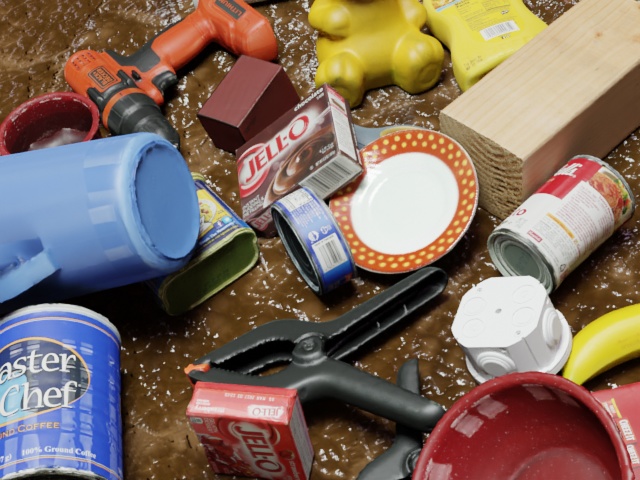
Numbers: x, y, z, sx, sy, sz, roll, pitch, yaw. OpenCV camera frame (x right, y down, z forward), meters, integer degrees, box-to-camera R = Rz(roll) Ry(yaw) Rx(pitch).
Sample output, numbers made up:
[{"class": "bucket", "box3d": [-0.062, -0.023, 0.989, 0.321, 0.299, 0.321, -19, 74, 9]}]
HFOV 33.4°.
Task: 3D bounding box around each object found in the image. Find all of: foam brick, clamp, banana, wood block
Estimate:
[{"class": "foam brick", "box3d": [-0.066, -0.123, 0.986, 0.051, 0.053, 0.078, 22, 67, 32]}, {"class": "clamp", "box3d": [0.068, 0.156, 0.746, 0.120, 0.039, 0.171, 26, 53, 36]}, {"class": "banana", "box3d": [0.260, 0.076, 0.780, 0.198, 0.037, 0.069, -12, 73, 3]}, {"class": "wood block", "box3d": [0.206, -0.116, 0.913, 0.205, 0.091, 0.090, -39, 54, -21]}, {"class": "clamp", "box3d": [0.001, 0.096, 0.790, 0.210, 0.036, 0.164, -14, 33, 8]}]

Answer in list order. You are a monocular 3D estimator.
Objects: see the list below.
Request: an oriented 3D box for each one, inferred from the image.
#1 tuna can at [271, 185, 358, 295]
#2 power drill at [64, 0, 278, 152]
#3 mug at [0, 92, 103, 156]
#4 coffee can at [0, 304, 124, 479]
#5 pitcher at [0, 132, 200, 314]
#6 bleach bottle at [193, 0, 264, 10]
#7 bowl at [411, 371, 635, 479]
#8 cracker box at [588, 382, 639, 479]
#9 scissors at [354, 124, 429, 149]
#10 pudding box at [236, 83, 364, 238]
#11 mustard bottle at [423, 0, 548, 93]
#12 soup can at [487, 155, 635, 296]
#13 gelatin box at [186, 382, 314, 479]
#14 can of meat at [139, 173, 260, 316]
[{"class": "tuna can", "box3d": [-0.006, 0.001, 0.858, 0.033, 0.086, 0.086, -29, 51, -11]}, {"class": "power drill", "box3d": [-0.136, -0.164, 1.040, 0.187, 0.057, 0.185, -34, 52, -17]}, {"class": "mug", "box3d": [-0.239, -0.081, 0.974, 0.093, 0.081, 0.117, -28, 51, -13]}, {"class": "coffee can", "box3d": [-0.194, 0.132, 0.773, 0.103, 0.103, 0.140, -12, 49, 1]}, {"class": "pitcher", "box3d": [-0.224, -0.004, 0.831, 0.243, 0.144, 0.149, -10, 73, 24]}, {"class": "bleach bottle", "box3d": [-0.011, -0.302, 1.130, 0.251, 0.068, 0.102, -6, 50, 3]}, {"class": "bowl", "box3d": [0.131, 0.165, 0.655, 0.162, 0.055, 0.162, -25, 52, 36]}, {"class": "cracker box", "box3d": [0.282, 0.163, 0.677, 0.213, 0.072, 0.164, -12, 50, 0]}, {"class": "scissors", "box3d": [0.019, -0.085, 0.971, 0.202, 0.016, 0.096, 14, 54, 21]}, {"class": "pudding box", "box3d": [-0.020, -0.068, 0.918, 0.114, 0.039, 0.090, -33, 45, 24]}, {"class": "mustard bottle", "box3d": [0.152, -0.218, 1.029, 0.096, 0.058, 0.192, -19, 50, -1]}, {"class": "soup can", "box3d": [0.190, -0.010, 0.842, 0.102, 0.068, 0.069, -40, 55, -21]}, {"class": "gelatin box", "box3d": [-0.047, 0.136, 0.749, 0.073, 0.089, 0.030, 4, 51, 14]}, {"class": "can of meat", "box3d": [-0.113, 0.004, 0.895, 0.102, 0.057, 0.084, -35, 55, -17]}]
